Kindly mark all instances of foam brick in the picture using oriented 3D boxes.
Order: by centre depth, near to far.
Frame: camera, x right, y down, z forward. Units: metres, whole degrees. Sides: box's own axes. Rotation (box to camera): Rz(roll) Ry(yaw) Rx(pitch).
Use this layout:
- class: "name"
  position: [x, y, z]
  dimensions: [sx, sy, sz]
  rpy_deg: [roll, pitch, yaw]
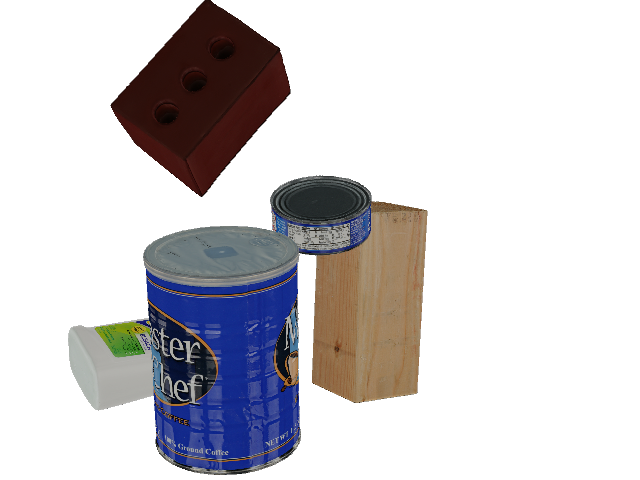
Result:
- class: "foam brick"
  position: [-0.061, -0.074, 0.558]
  dimensions: [0.053, 0.078, 0.051]
  rpy_deg: [36, -10, 14]

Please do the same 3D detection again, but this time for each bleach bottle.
- class: "bleach bottle"
  position: [-0.146, 0.117, 1.194]
  dimensions: [0.250, 0.068, 0.103]
  rpy_deg: [-12, 32, -27]

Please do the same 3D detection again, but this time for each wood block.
- class: "wood block"
  position: [0.053, 0.064, 1.185]
  dimensions: [0.090, 0.206, 0.091]
  rpy_deg: [-3, 10, -34]

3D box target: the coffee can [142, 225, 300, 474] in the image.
- class: "coffee can"
  position: [-0.065, 0.072, 0.725]
  dimensions: [0.103, 0.140, 0.103]
  rpy_deg: [0, 19, 0]

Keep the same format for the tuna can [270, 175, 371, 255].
- class: "tuna can"
  position: [0.001, -0.022, 0.904]
  dimensions: [0.086, 0.034, 0.086]
  rpy_deg: [-2, 29, 1]
